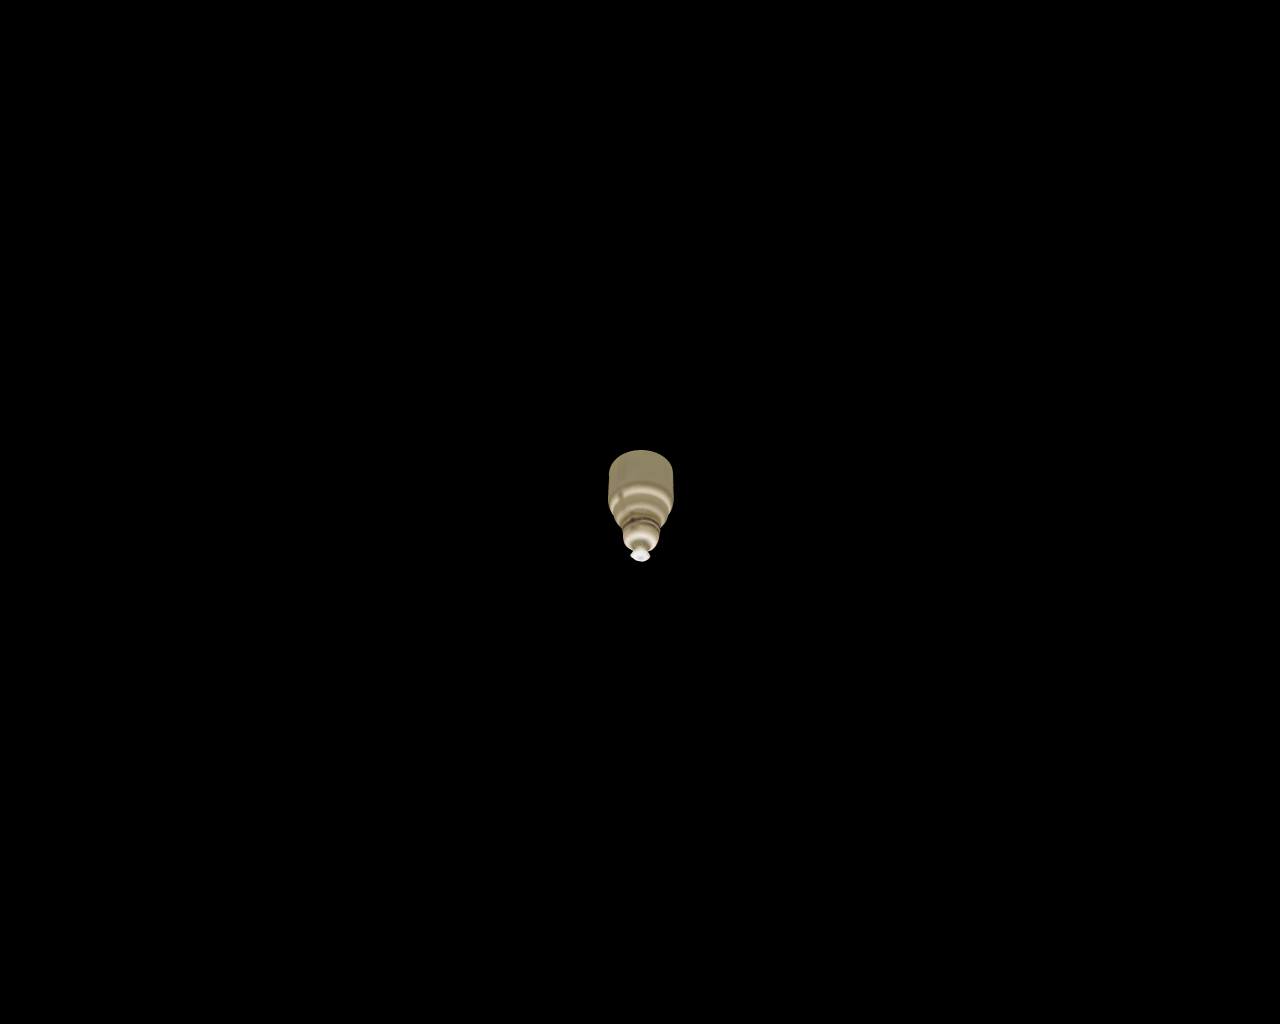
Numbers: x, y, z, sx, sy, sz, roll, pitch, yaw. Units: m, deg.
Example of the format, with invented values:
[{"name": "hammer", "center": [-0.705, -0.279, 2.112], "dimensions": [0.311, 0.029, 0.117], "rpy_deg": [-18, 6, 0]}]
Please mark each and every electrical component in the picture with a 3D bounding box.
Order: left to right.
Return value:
[{"name": "electrical component", "center": [0.001, -0.003, 0.650], "dimensions": [0.040, 0.078, 0.040], "rpy_deg": [0, -42, 0]}]
